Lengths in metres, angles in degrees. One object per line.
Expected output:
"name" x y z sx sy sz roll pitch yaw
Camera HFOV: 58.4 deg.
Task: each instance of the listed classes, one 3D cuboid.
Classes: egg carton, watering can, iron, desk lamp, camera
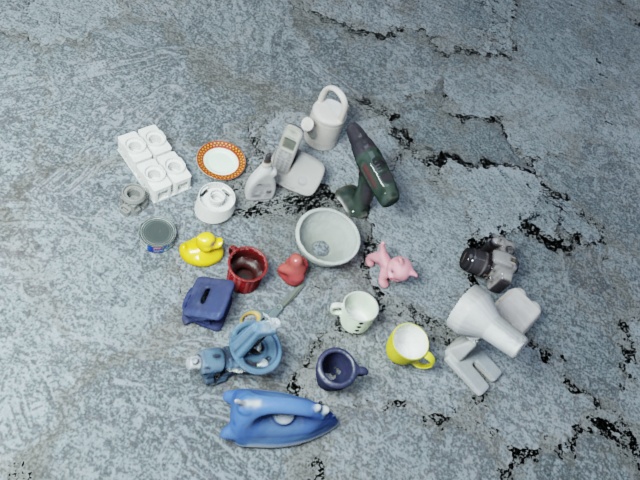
"egg carton" 0.501 0.193 1.486 0.107 0.069 0.150 45 58 12
"watering can" 0.020 -0.341 1.586 0.101 0.194 0.173 28 56 1
"iron" -0.068 0.352 1.170 0.259 0.141 0.118 6 58 -14
"desk lamp" 0.376 0.230 1.338 0.118 0.213 0.203 -35 74 -31
"camera" 0.454 0.050 1.539 0.137 0.100 0.143 18 56 -6

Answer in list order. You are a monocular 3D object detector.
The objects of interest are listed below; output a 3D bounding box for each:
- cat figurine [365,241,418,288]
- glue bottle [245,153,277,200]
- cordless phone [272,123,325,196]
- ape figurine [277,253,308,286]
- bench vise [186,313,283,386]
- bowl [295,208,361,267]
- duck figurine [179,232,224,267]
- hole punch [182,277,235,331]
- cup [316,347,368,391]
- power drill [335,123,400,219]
"cat figurine" 0.183 0.061 1.439 0.067 0.117 0.127 -23 69 -27
"glue bottle" -0.141 -0.162 1.440 0.078 0.173 0.037 -3 61 -18
"cordless phone" -0.052 -0.211 1.491 0.147 0.185 0.094 23 56 -2
"ape figurine" -0.061 0.064 1.377 0.078 0.092 0.076 0 60 -17
"bench vise" -0.158 0.231 1.168 0.208 0.219 0.121 -28 71 -29
"bowl" 0.013 0.005 1.446 0.168 0.074 0.167 8 58 -12
"duck figurine" -0.276 0.013 1.345 0.105 0.086 0.077 -1 60 -17
"hole punch" -0.249 0.137 1.275 0.101 0.091 0.109 20 56 -5
"cup" 0.040 0.296 1.265 0.118 0.095 0.091 7 58 -13
"power drill" 0.112 -0.162 1.497 0.076 0.208 0.229 -24 69 -28
